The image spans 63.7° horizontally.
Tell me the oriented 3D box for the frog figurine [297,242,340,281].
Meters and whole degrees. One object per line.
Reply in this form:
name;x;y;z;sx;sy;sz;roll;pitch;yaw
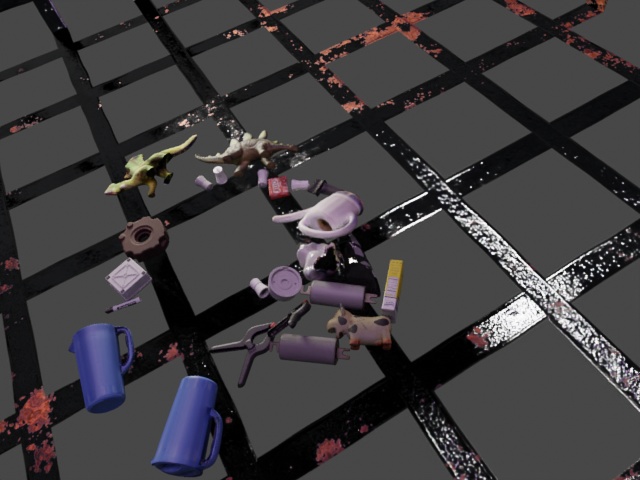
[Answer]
frog figurine;-0.014;0.072;1.703;0.121;0.139;0.159;34;-22;-29

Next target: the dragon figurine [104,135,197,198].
dragon figurine;-0.700;-0.309;2.096;0.244;0.417;0.119;19;-33;31

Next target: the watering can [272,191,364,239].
watering can;0.005;-0.090;1.794;0.349;0.102;0.228;16;43;44
